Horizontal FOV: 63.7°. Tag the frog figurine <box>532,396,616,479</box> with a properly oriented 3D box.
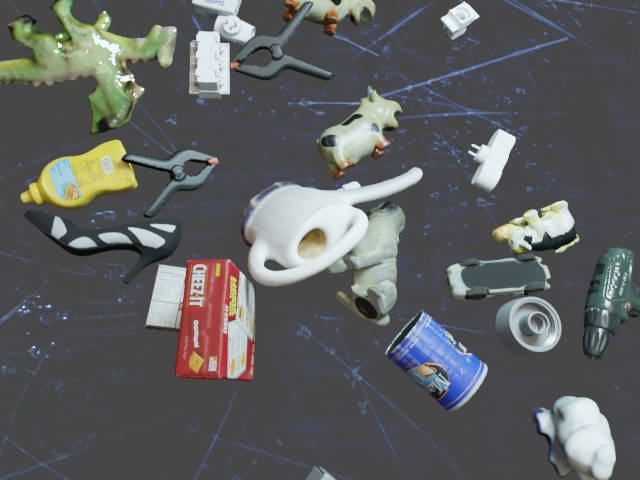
[{"bbox_3d":[0.439,0.328,0.840,0.122,0.157,0.139,5,72,-7],"label":"frog figurine"}]

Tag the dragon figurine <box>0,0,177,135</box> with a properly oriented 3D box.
[{"bbox_3d":[-0.463,-0.316,0.991,0.412,0.121,0.243,-35,87,-8],"label":"dragon figurine"}]

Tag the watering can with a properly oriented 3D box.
[{"bbox_3d":[0.003,-0.046,0.905,0.352,0.102,0.226,-38,40,-25],"label":"watering can"}]
